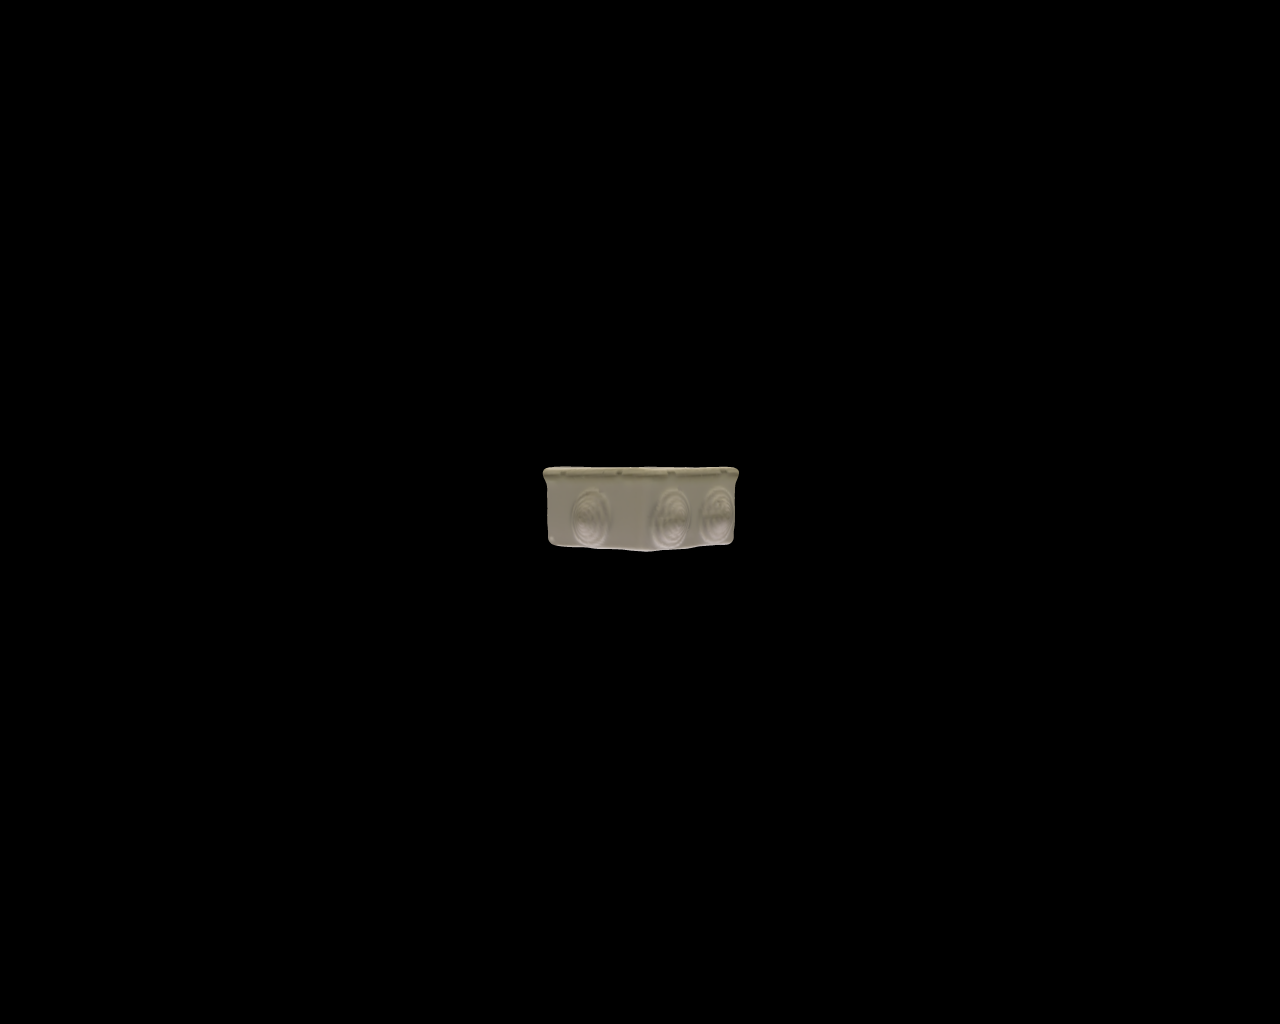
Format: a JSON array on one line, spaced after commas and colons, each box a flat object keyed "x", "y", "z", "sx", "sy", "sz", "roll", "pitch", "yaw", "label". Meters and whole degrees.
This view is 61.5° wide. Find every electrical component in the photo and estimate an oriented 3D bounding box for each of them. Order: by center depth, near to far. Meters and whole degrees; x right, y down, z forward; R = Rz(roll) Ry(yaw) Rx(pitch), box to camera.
[{"x": 0.001, "y": -0.003, "z": 0.650, "sx": 0.100, "sy": 0.048, "sz": 0.100, "roll": 2, "pitch": 3, "yaw": 43, "label": "electrical component"}]
